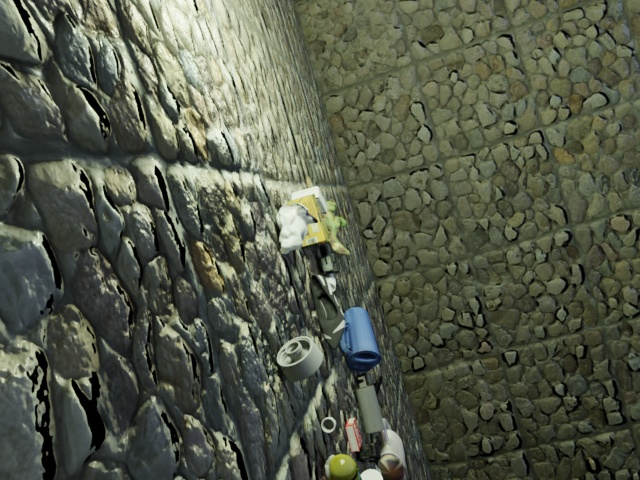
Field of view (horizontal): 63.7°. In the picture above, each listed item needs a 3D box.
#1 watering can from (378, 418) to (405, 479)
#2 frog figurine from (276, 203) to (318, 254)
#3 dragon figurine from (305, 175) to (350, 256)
[{"bbox_3d":[0.299,0.895,2.081,0.228,0.103,0.343,-73,145,-69],"label":"watering can"},{"bbox_3d":[-0.092,-0.026,1.598,0.162,0.123,0.135,-62,160,-20],"label":"frog figurine"},{"bbox_3d":[0.006,-0.105,2.095,0.414,0.121,0.242,59,10,11],"label":"dragon figurine"}]
